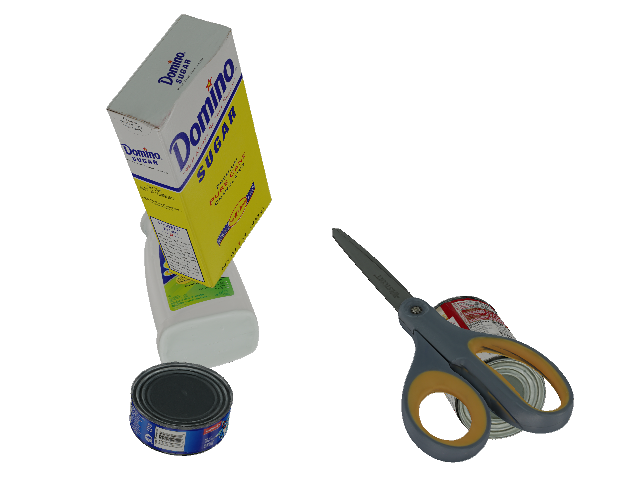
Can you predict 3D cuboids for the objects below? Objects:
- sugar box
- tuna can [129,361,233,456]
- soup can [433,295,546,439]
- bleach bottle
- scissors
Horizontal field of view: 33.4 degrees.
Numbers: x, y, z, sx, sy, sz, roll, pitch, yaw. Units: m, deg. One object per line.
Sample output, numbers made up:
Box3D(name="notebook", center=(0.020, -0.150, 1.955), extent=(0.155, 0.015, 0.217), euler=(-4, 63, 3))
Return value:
Box3D(name="sugar box", center=(-0.083, -0.056, 0.728), extent=(0.048, 0.093, 0.176), euler=(20, -30, 18))
Box3D(name="tuna can", center=(-0.118, 0.142, 0.903), extent=(0.086, 0.034, 0.086), euler=(7, 31, -5))
Box3D(name="soup can", center=(0.118, 0.092, 0.789), extent=(0.068, 0.068, 0.102), euler=(0, 21, -11))
Box3D(name="bleach bottle", center=(-0.144, 0.028, 1.109), extent=(0.102, 0.068, 0.251), euler=(-13, 38, -15))
Box3D(name="scissors", center=(0.046, 0.056, 0.595), extent=(0.096, 0.016, 0.202), euler=(-34, 46, -30))
